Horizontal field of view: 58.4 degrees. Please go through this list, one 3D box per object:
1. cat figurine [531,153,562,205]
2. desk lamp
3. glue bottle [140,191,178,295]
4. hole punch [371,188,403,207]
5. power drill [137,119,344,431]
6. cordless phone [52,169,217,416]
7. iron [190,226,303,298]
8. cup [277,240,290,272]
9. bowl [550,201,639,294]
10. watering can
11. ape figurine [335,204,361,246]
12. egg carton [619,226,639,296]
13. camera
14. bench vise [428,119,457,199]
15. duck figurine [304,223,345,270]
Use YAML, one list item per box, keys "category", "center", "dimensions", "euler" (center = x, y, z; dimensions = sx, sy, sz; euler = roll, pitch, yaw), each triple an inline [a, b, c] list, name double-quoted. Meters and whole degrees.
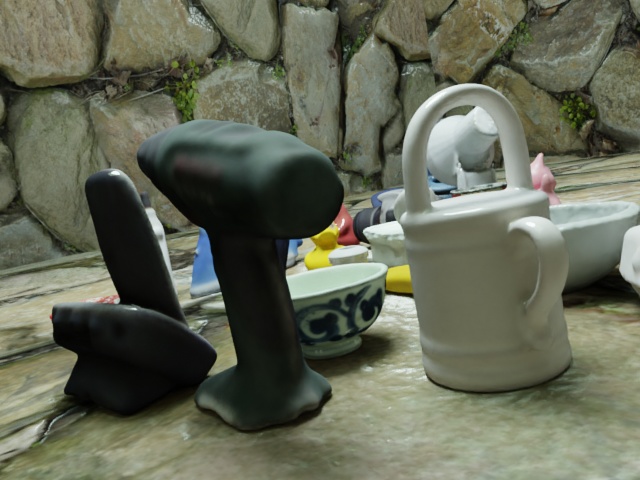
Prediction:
- category: "cat figurine"
  center: [0.388, -0.093, 1.012]
  dimensions: [0.067, 0.118, 0.128]
  euler: [-9, 7, 11]
- category: "desk lamp"
  center: [0.260, -0.110, 0.938]
  dimensions: [0.118, 0.213, 0.203]
  euler: [-11, 7, -8]
- category: "glue bottle"
  center: [-0.260, 0.009, 0.903]
  dimensions: [0.037, 0.173, 0.078]
  euler: [-13, 7, -21]
- category: "hole punch"
  center: [0.168, -0.063, 1.211]
  dimensions: [0.108, 0.091, 0.101]
  euler: [-10, 7, -1]
- category: "power drill"
  center: [-0.063, 0.014, 0.406]
  dimensions: [0.076, 0.208, 0.228]
  euler: [-15, 8, -36]
- category: "cordless phone"
  center: [-0.170, 0.037, 0.479]
  dimensions: [0.147, 0.185, 0.094]
  euler: [-5, 9, 38]
- category: "iron"
  center: [-0.139, -0.004, 0.967]
  dimensions: [0.118, 0.141, 0.259]
  euler: [-6, 8, 31]
- category: "cup"
  center: [-0.082, 0.020, 0.880]
  dimensions: [0.091, 0.095, 0.118]
  euler: [-8, 7, 15]
- category: "bowl"
  center: [0.227, 0.011, 0.567]
  dimensions: [0.167, 0.075, 0.167]
  euler: [-10, 7, 1]
- category: "watering can"
  center: [0.102, -0.007, 0.397]
  dimensions: [0.101, 0.194, 0.172]
  euler: [-16, 9, -37]
- category: "ape figurine"
  center: [0.038, -0.027, 1.105]
  dimensions: [0.076, 0.092, 0.078]
  euler: [-8, 7, 15]
- category: "egg carton"
  center: [0.279, 0.024, 0.405]
  dimensions: [0.107, 0.069, 0.150]
  euler: [-9, 7, 14]
- category: "camera"
  center: [0.136, -0.041, 1.031]
  dimensions: [0.136, 0.101, 0.144]
  euler: [-4, 9, 43]
- category: "bench vise"
  center: [0.236, -0.142, 1.218]
  dimensions: [0.122, 0.220, 0.207]
  euler: [-13, 7, -18]
- category: "duck figurine"
  center: [0.008, 0.003, 0.918]
  dimensions: [0.077, 0.086, 0.104]
  euler: [-11, 7, -6]
